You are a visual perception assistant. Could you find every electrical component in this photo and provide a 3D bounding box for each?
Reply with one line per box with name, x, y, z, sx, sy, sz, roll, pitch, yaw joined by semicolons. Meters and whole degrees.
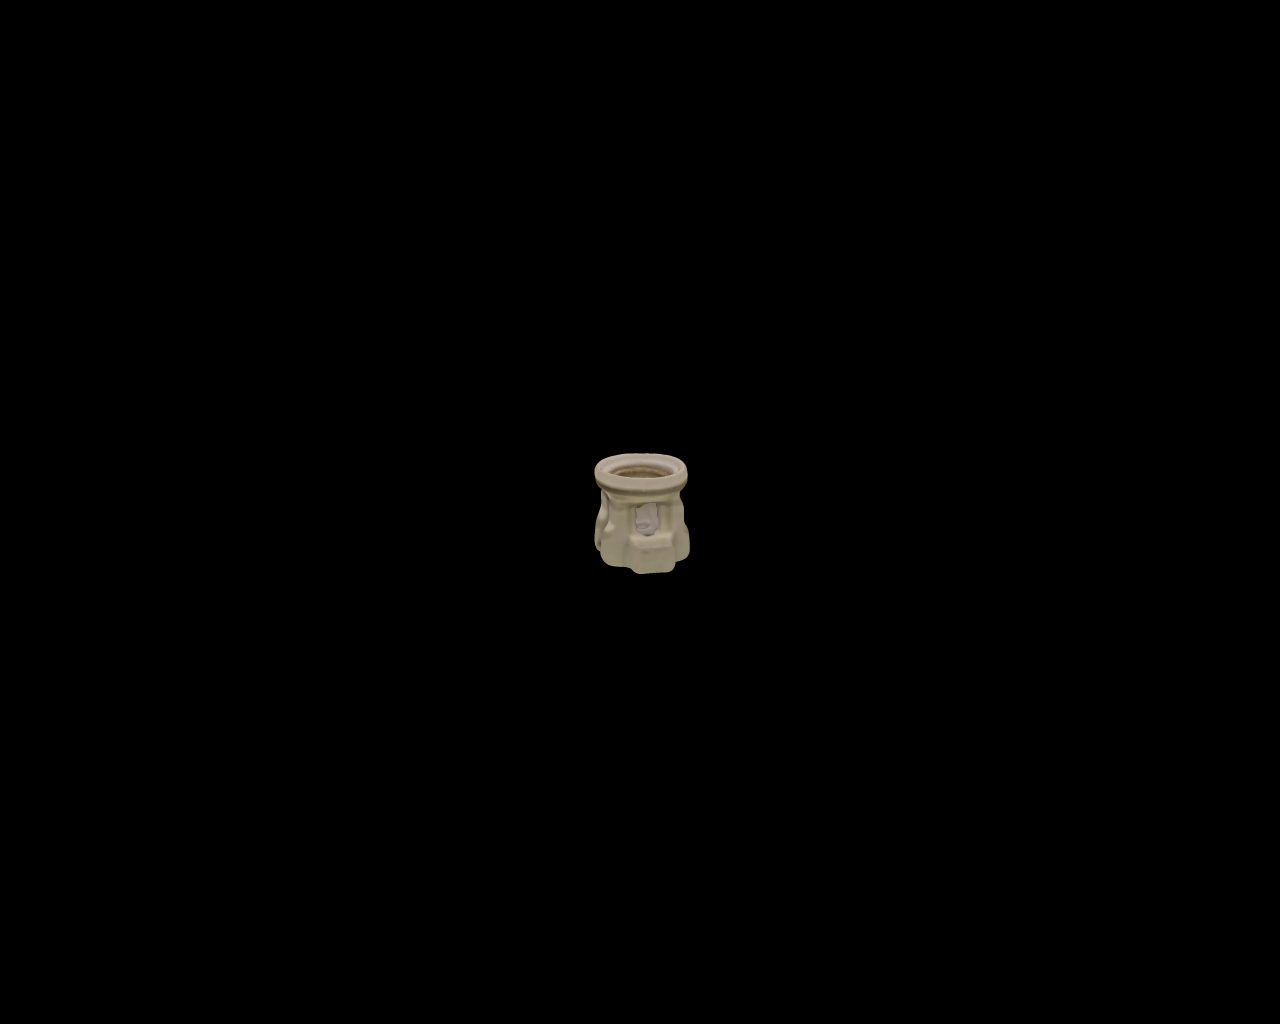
electrical component;0.001;-0.003;0.650;0.058;0.056;0.078;-4;21;-11
